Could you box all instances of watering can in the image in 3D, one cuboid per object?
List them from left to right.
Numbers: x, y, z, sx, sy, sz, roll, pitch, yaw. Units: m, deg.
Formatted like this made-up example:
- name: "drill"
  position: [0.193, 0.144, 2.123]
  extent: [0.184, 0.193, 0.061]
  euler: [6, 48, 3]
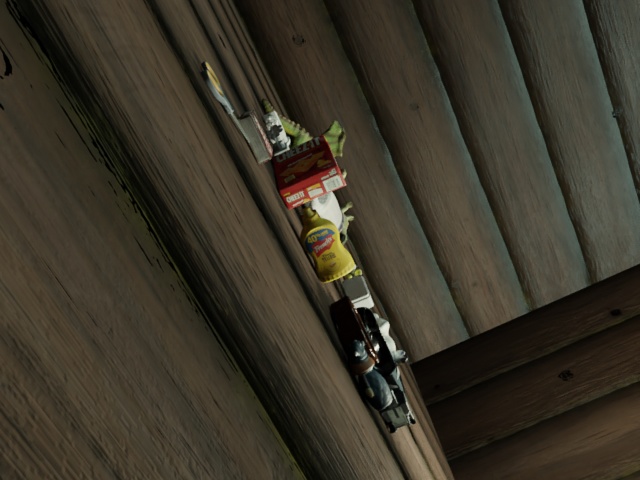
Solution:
- name: "watering can"
  position: [0.005, -0.085, 1.693]
  extent: [0.219, 0.103, 0.356]
  euler: [61, 19, -44]

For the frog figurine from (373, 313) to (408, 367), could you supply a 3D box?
- name: "frog figurine"
  position: [0.169, 0.300, 1.502]
  extent: [0.160, 0.121, 0.138]
  euler: [49, 18, 5]

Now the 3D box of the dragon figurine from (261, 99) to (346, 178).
- name: "dragon figurine"
  position: [-0.027, -0.359, 1.866]
  extent: [0.124, 0.242, 0.404]
  euler: [-92, 159, -66]
